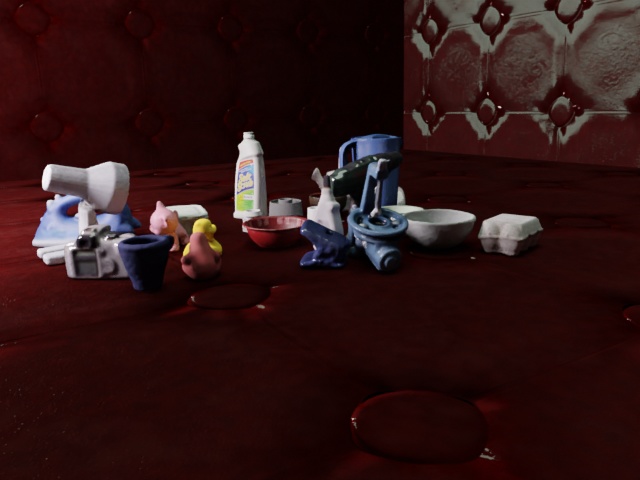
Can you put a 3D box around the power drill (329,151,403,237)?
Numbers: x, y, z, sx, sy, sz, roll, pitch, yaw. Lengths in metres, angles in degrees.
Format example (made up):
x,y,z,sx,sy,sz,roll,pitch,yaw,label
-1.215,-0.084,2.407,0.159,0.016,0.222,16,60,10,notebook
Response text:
x,y,z,sx,sy,sz,roll,pitch,yaw,label
0.111,-0.099,1.358,0.230,0.208,0.075,-13,17,-39,power drill

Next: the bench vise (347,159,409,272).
x,y,z,sx,sy,sz,roll,pitch,yaw,label
0.095,-0.060,1.172,0.122,0.220,0.206,-11,16,-34,bench vise

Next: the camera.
x,y,z,sx,sy,sz,roll,pitch,yaw,label
-0.427,0.015,1.174,0.143,0.101,0.137,0,14,5,camera

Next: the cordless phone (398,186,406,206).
x,y,z,sx,sy,sz,roll,pitch,yaw,label
0.172,-0.160,1.659,0.147,0.185,0.094,-3,14,-5,cordless phone

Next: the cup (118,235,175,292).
x,y,z,sx,sy,sz,roll,pitch,yaw,label
-0.313,0.042,1.061,0.091,0.095,0.118,6,15,29,cup

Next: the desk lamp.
x,y,z,sx,sy,sz,roll,pitch,yaw,label
-0.533,-0.069,1.295,0.204,0.214,0.117,-12,17,-37,desk lamp

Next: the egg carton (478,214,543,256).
x,y,z,sx,sy,sz,roll,pitch,yaw,label
0.421,-0.014,1.267,0.107,0.069,0.151,9,17,38,egg carton

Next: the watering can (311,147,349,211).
x,y,z,sx,sy,sz,roll,pitch,yaw,label
0.063,-0.193,1.787,0.173,0.194,0.100,-5,14,-13,watering can

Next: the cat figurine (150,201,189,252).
x,y,z,sx,sy,sz,roll,pitch,yaw,label
-0.355,-0.035,1.340,0.067,0.118,0.128,0,14,7,cat figurine

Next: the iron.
x,y,z,sx,sy,sz,roll,pitch,yaw,label
-0.585,-0.059,1.413,0.258,0.141,0.118,-3,14,-5,iron

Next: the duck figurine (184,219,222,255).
x,y,z,sx,sy,sz,roll,pitch,yaw,label
-0.259,-0.003,1.261,0.077,0.086,0.105,4,15,22,duck figurine

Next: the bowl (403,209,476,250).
x,y,z,sx,sy,sz,roll,pitch,yaw,label
0.267,-0.020,1.298,0.167,0.075,0.167,-1,13,1,bowl

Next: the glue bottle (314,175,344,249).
x,y,z,sx,sy,sz,roll,pitch,yaw,label
0.018,-0.058,1.272,0.037,0.173,0.077,-14,18,-42,glue bottle

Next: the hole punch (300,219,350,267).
x,y,z,sx,sy,sz,roll,pitch,yaw,label
0.011,0.004,1.190,0.101,0.091,0.109,0,14,6,hole punch

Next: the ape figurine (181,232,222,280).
x,y,z,sx,sy,sz,roll,pitch,yaw,label
-0.231,0.028,1.115,0.078,0.092,0.076,-4,14,-11,ape figurine
